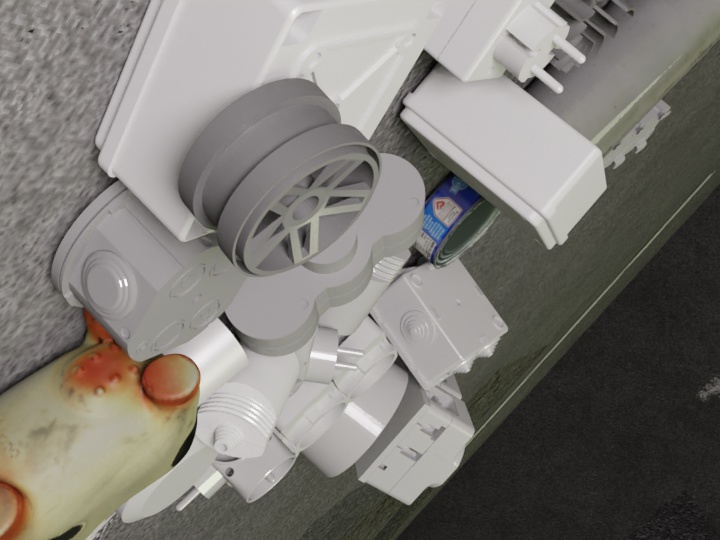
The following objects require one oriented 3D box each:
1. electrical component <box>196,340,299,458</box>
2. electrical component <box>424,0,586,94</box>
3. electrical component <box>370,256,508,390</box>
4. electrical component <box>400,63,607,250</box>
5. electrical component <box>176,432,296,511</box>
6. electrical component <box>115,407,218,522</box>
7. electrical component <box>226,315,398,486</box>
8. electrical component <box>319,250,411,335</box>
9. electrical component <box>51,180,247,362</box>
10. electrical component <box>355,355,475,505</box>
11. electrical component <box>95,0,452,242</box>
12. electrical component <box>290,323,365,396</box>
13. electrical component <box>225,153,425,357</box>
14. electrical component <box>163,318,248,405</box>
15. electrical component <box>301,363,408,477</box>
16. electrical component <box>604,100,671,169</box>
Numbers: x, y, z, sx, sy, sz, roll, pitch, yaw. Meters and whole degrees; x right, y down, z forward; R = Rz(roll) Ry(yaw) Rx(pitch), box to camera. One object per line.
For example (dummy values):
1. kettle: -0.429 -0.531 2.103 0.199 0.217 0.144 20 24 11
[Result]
1. electrical component: -0.067 0.077 0.623 0.043 0.043 0.081 -56 -174 32
2. electrical component: 0.080 -0.122 0.549 0.047 0.077 0.065 -22 152 -56
3. electrical component: 0.065 0.038 0.880 0.048 0.099 0.100 -41 170 36
4. electrical component: 0.088 -0.071 0.642 0.056 0.109 0.109 -50 165 4
5. electrical component: -0.096 0.122 0.702 0.079 0.077 0.044 -43 164 -10
6. electrical component: -0.124 0.108 0.645 0.080 0.051 0.080 -42 164 -15
7. electrical component: -0.048 0.091 0.781 0.150 0.062 0.089 -44 165 -8
8. electrical component: 0.000 0.000 0.711 0.043 0.043 0.081 -22 152 -56
9. electrical component: -0.086 -0.004 0.459 0.080 0.051 0.080 -42 164 -15
10. electrical component: 0.040 0.120 0.937 0.089 0.062 0.150 -51 -158 17
11. electrical component: -0.031 -0.076 0.410 0.109 0.056 0.108 -26 155 -51
12. electrical component: -0.037 0.053 0.697 0.077 0.079 0.043 112 -15 -54
13. electrical component: -0.019 -0.014 0.607 0.138 0.052 0.073 -43 164 -12
14. electrical component: -0.106 0.061 0.588 0.081 0.043 0.043 -40 164 -19
15. electrical component: -0.018 0.107 0.877 0.108 0.060 0.108 -49 -170 12
16. electrical component: 0.203 -0.122 0.900 0.121 0.063 0.078 -32 159 -42
